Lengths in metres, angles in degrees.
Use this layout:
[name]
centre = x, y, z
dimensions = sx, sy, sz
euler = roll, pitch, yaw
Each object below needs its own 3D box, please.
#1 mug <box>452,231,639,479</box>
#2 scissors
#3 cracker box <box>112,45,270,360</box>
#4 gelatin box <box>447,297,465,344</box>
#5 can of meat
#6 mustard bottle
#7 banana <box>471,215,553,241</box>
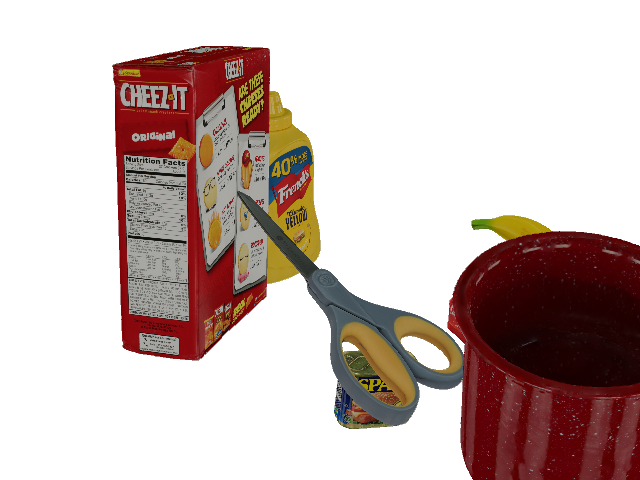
[mug]
centre = 0.108, 0.057, 0.409
dimensions = 0.117, 0.081, 0.093
euler = 8, 38, 13
[scissors]
centre = 0.022, 0.033, 0.681
dimensions = 0.096, 0.016, 0.202
euler = -2, 44, -28
[cracker box]
centre = -0.095, -0.036, 0.822
dimensions = 0.072, 0.214, 0.164
euler = 5, 15, 15
[gelatin box]
centre = 0.156, 0.069, 0.858
dimensions = 0.089, 0.030, 0.073
euler = 1, 16, -14
[can of meat]
centre = 0.070, 0.190, 1.360
dimensions = 0.102, 0.084, 0.057
euler = -1, 24, -16
[mustard bottle]
centre = -0.045, -0.059, 1.093
dimensions = 0.058, 0.192, 0.096
euler = 17, 31, 38
[banana]
centre = 0.231, 0.026, 1.116
dimensions = 0.069, 0.037, 0.198
euler = -30, 38, -1
